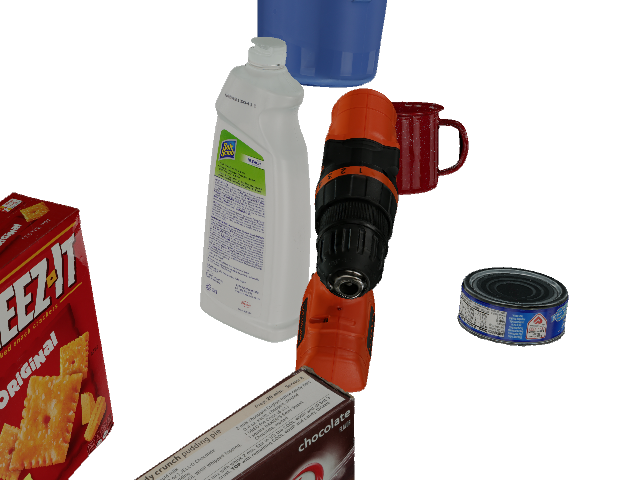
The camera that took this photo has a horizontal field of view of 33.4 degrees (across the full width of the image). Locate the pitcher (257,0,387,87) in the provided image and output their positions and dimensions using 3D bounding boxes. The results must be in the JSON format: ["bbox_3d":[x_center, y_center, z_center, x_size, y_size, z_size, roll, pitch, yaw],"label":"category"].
[{"bbox_3d":[0.012,-0.257,0.916,0.145,0.243,0.149,6,17,7],"label":"pitcher"}]

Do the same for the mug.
[{"bbox_3d":[0.088,-0.092,1.059,0.117,0.081,0.093,0,14,8],"label":"mug"}]

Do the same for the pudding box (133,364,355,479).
[{"bbox_3d":[-0.034,0.123,0.492,0.039,0.090,0.113,30,47,34],"label":"pudding box"}]

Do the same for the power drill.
[{"bbox_3d":[0.019,0.017,0.725,0.057,0.188,0.184,9,42,1],"label":"power drill"}]

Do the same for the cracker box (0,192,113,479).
[{"bbox_3d":[-0.231,0.098,0.783,0.072,0.214,0.164,12,34,20],"label":"cracker box"}]

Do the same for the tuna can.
[{"bbox_3d":[0.154,0.051,0.853,0.086,0.034,0.086,2,20,-1],"label":"tuna can"}]

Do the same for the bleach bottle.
[{"bbox_3d":[-0.048,-0.045,0.907,0.103,0.251,0.067,21,28,28],"label":"bleach bottle"}]
